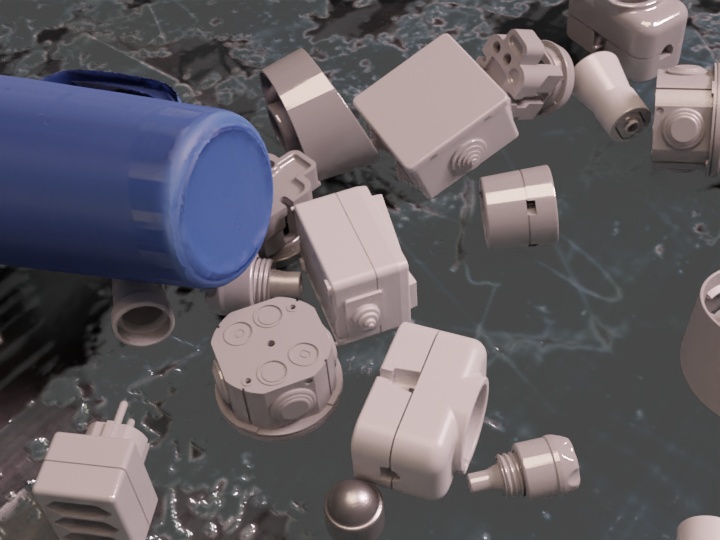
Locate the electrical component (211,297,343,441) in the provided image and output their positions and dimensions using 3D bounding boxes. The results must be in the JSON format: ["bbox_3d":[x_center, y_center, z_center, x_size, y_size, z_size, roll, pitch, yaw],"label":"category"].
[{"bbox_3d":[-0.052,0.060,0.662,0.080,0.051,0.080,-2,48,3],"label":"electrical component"}]

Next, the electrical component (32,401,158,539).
[{"bbox_3d":[-0.144,0.112,0.613,0.047,0.065,0.076,4,49,9],"label":"electrical component"}]

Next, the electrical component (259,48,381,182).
[{"bbox_3d":[-0.031,-0.113,0.788,0.064,0.099,0.099,-25,51,-8],"label":"electrical component"}]

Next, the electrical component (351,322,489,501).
[{"bbox_3d":[0.040,0.083,0.632,0.059,0.053,0.095,14,51,16],"label":"electrical component"}]

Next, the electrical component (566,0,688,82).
[{"bbox_3d":[0.215,-0.205,0.871,0.054,0.059,0.095,-28,52,-19],"label":"electrical component"}]

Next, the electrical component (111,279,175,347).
[{"bbox_3d":[-0.146,0.021,0.713,0.040,0.040,0.046,-14,43,-7],"label":"electrical component"}]

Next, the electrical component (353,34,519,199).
[{"bbox_3d":[0.057,-0.112,0.792,0.100,0.048,0.099,-36,53,1],"label":"electrical component"}]

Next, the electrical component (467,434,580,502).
[{"bbox_3d":[0.092,0.115,0.612,0.061,0.035,0.035,-12,48,-3],"label":"electrical component"}]

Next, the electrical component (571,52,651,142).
[{"bbox_3d":[0.192,-0.129,0.819,0.044,0.044,0.065,-17,54,-11],"label":"electrical component"}]

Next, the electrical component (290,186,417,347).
[{"bbox_3d":[0.000,0.000,0.704,0.061,0.061,0.096,-17,49,-10],"label":"electrical component"}]

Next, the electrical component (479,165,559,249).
[{"bbox_3d":[0.108,-0.042,0.738,0.047,0.055,0.055,-7,48,3],"label":"electrical component"}]

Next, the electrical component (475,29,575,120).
[{"bbox_3d":[0.125,-0.146,0.820,0.057,0.078,0.058,-6,55,-33],"label":"electrical component"}]

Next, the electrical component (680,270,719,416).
[{"bbox_3d":[0.250,0.043,0.659,0.099,0.064,0.099,0,35,0],"label":"electrical component"}]

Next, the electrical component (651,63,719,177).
[{"bbox_3d":[0.237,-0.108,0.770,0.051,0.080,0.080,4,49,15],"label":"electrical component"}]

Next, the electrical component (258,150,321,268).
[{"bbox_3d":[-0.063,-0.039,0.747,0.078,0.057,0.058,-37,55,-25],"label":"electrical component"}]

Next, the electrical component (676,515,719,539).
[{"bbox_3d":[0.181,0.162,0.559,0.044,0.044,0.065,9,45,12],"label":"electrical component"}]

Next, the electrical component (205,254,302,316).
[{"bbox_3d":[-0.070,0.009,0.715,0.062,0.043,0.043,1,48,4],"label":"electrical component"}]
